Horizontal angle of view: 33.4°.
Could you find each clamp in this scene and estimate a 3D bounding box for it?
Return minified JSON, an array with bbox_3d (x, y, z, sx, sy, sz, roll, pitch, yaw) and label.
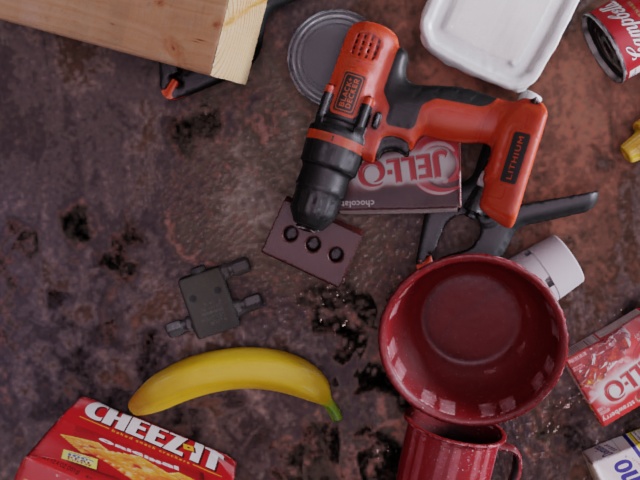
[{"bbox_3d":[0.146,-0.038,0.954,0.171,0.039,0.120,-34,79,5],"label":"clamp"},{"bbox_3d":[-0.069,-0.209,0.934,0.164,0.036,0.210,27,97,2],"label":"clamp"}]

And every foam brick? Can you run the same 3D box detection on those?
[{"bbox_3d":[-0.006,0.001,0.951,0.078,0.051,0.053,24,96,-3],"label":"foam brick"}]

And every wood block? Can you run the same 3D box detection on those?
[{"bbox_3d":[-0.159,-0.201,0.887,0.206,0.090,0.090,17,96,13],"label":"wood block"}]

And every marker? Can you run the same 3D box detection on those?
[{"bbox_3d":[0.157,-0.073,0.926,0.020,0.020,0.121,27,90,-3],"label":"marker"}]

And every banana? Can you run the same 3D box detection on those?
[{"bbox_3d":[-0.076,0.131,0.973,0.198,0.037,0.069,3,95,0],"label":"banana"}]

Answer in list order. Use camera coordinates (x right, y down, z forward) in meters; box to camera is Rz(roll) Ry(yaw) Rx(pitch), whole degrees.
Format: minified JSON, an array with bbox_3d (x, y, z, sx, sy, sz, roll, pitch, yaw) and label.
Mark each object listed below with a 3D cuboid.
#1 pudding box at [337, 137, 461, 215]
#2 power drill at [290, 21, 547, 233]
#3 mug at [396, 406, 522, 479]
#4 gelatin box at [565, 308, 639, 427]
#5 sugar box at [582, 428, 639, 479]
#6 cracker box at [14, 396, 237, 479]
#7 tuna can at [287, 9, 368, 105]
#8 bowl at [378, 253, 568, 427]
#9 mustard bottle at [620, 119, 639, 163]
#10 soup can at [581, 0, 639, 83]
[{"bbox_3d":[0.067,-0.068,0.935,0.113,0.039,0.090,-2,82,10],"label":"pudding box"},{"bbox_3d":[0.081,-0.073,0.885,0.188,0.057,0.184,18,89,8],"label":"power drill"},{"bbox_3d":[0.124,0.203,0.957,0.117,0.093,0.081,9,101,-13],"label":"mug"},{"bbox_3d":[0.275,0.115,0.973,0.089,0.030,0.073,-31,95,4],"label":"gelatin box"},{"bbox_3d":[0.341,0.206,0.975,0.176,0.048,0.093,-24,95,2],"label":"sugar box"},{"bbox_3d":[-0.159,0.210,0.893,0.164,0.213,0.072,24,94,-3],"label":"cracker box"},{"bbox_3d":[0.014,-0.159,0.943,0.086,0.034,0.086,0,96,0],"label":"tuna can"},{"bbox_3d":[0.132,0.079,0.932,0.162,0.055,0.162,2,109,6],"label":"bowl"},{"bbox_3d":[0.350,-0.124,0.932,0.191,0.058,0.096,-31,101,3],"label":"mustard bottle"},{"bbox_3d":[0.288,-0.190,0.921,0.102,0.068,0.068,-29,95,2],"label":"soup can"}]
